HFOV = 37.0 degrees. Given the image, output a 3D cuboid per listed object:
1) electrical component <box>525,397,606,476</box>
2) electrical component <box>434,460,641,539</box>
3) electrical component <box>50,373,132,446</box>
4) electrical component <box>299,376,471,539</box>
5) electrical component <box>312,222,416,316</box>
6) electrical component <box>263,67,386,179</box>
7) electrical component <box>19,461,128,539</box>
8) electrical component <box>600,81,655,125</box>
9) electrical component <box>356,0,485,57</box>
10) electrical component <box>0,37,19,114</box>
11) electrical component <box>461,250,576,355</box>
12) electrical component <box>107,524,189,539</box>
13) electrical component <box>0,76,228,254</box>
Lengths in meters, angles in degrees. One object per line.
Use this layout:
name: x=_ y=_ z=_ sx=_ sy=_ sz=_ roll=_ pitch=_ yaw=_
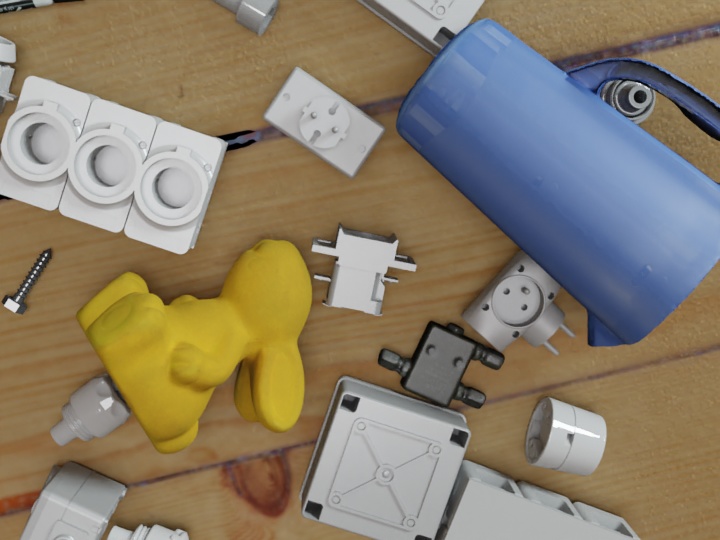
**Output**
electrical component: x=0.164 y=0.134 z=0.855 sx=0.047 sy=0.055 sz=0.055 roll=16 pitch=96 yaw=-8
electrical component: x=0.135 y=0.223 z=0.859 sx=0.150 sy=0.061 sz=0.089 roll=21 pitch=95 yaw=-5
electrical component: x=-0.212 y=0.113 z=0.841 sx=0.062 sy=0.043 sz=0.043 roll=-35 pitch=97 yaw=3
electrical component: x=0.019 y=0.153 z=0.849 sx=0.109 sy=0.056 sz=0.108 roll=18 pitch=96 yaw=-4
electrical component: x=0.000 y=0.000 z=0.838 sx=0.081 sy=0.042 sz=0.063 roll=11 pitch=100 yaw=-3
electrical component: x=-0.027 y=-0.110 z=0.806 sx=0.083 sy=0.075 sz=0.047 roll=34 pitch=94 yaw=-6
electrical component: x=-0.226 y=0.194 z=0.823 sx=0.061 sy=0.096 sz=0.061 roll=26 pitch=95 yaw=-4
electrical component: x=0.205 y=-0.131 z=0.820 sx=0.048 sy=0.062 sz=0.048 roll=0 pitch=97 yaw=-2
electrical component: x=0.050 y=-0.234 z=0.804 sx=0.109 sy=0.056 sz=0.108 roll=35 pitch=94 yaw=-6
electrical component: x=-0.287 y=-0.149 z=0.806 sx=0.066 sy=0.048 sz=0.055 roll=21 pitch=103 yaw=-5
electrical component: x=0.134 y=0.034 z=0.846 sx=0.079 sy=0.044 sz=0.077 roll=42 pitch=93 yaw=-6
electrical component: x=-0.170 y=0.223 z=0.856 sx=0.062 sy=0.048 sz=0.048 roll=21 pitch=95 yaw=2
electrical component: x=-0.186 y=-0.079 z=0.810 sx=0.150 sy=0.061 sz=0.089 roll=19 pitch=96 yaw=-5
